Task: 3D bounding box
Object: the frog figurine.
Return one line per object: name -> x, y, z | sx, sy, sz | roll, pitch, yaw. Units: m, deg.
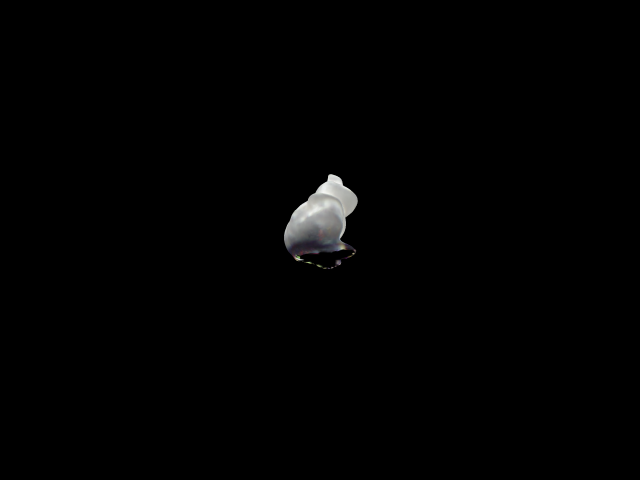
frog figurine -> 0.003, -0.043, 0.850 | 0.123, 0.162, 0.135 | 0, -22, 0
